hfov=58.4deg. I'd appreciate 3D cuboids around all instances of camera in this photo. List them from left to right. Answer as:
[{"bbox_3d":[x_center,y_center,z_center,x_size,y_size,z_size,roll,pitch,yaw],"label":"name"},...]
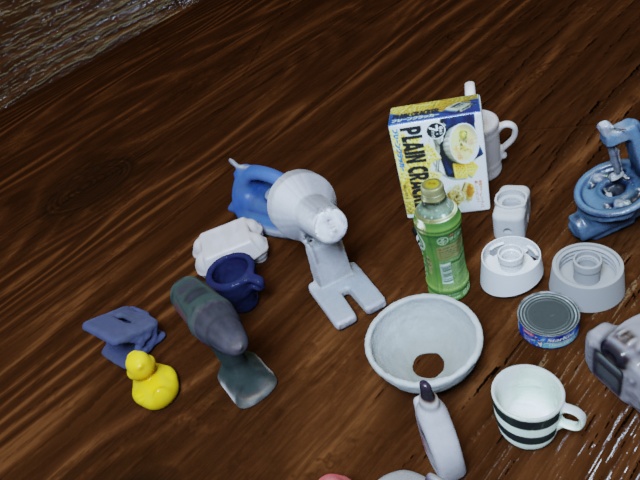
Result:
[{"bbox_3d":[0.432,0.142,0.721,0.137,0.101,0.142,-27,40,-10],"label":"camera"}]

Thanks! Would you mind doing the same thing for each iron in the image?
[{"bbox_3d":[-0.082,-0.092,1.166,0.257,0.142,0.119,15,50,35],"label":"iron"}]

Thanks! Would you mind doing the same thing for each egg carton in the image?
[{"bbox_3d":[-0.177,0.018,1.134,0.150,0.069,0.107,-22,39,-4],"label":"egg carton"}]

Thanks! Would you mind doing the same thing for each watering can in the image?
[{"bbox_3d":[0.289,-0.212,1.114,0.173,0.194,0.100,-18,39,2],"label":"watering can"}]

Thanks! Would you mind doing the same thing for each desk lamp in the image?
[{"bbox_3d":[0.009,0.003,0.962,0.118,0.214,0.202,-28,40,-11],"label":"desk lamp"}]

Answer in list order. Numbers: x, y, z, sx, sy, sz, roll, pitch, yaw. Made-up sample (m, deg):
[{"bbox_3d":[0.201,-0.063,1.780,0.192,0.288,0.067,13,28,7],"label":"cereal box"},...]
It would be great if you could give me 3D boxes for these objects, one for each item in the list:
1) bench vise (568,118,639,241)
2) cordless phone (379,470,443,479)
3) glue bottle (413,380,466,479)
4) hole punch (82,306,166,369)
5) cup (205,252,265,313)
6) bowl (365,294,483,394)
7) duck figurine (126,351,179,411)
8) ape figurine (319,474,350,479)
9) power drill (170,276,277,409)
[{"bbox_3d":[0.491,-0.112,0.896,0.207,0.220,0.121,-26,40,-9],"label":"bench vise"},{"bbox_3d":[0.119,0.281,0.619,0.147,0.185,0.094,17,51,36],"label":"cordless phone"},{"bbox_3d":[0.138,0.221,0.691,0.037,0.173,0.078,-24,39,-5],"label":"glue bottle"},{"bbox_3d":[-0.350,0.160,1.023,0.108,0.091,0.101,15,50,35],"label":"hole punch"},{"bbox_3d":[-0.135,0.086,1.019,0.117,0.095,0.092,11,48,32],"label":"cup"},{"bbox_3d":[0.154,0.162,0.831,0.167,0.075,0.167,-11,40,10],"label":"bowl"},{"bbox_3d":[-0.280,0.220,0.929,0.078,0.086,0.104,-36,42,-20],"label":"duck figurine"},{"bbox_3d":[0.021,0.315,0.693,0.076,0.092,0.078,-9,40,12],"label":"ape figurine"},{"bbox_3d":[-0.140,0.153,0.853,0.076,0.209,0.228,-36,42,-19],"label":"power drill"}]
